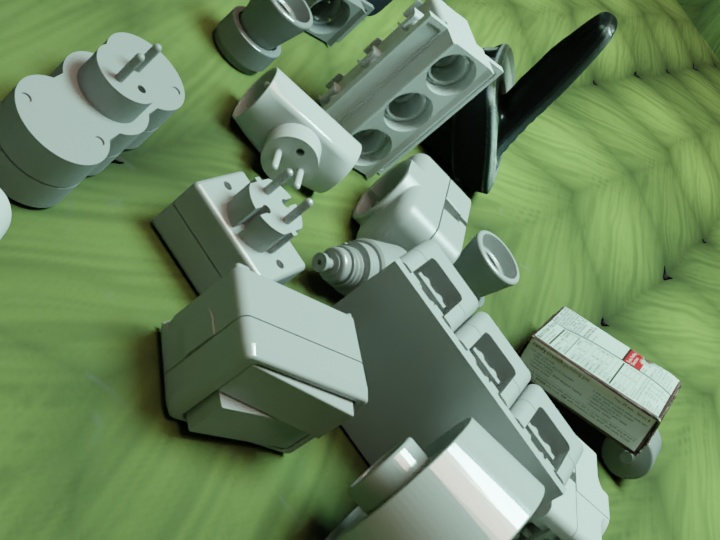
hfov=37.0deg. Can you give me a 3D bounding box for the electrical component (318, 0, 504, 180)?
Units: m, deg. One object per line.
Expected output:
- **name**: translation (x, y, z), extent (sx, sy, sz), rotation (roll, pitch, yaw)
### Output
- **electrical component**: translation (0.029, -0.131, 0.768), extent (0.079, 0.121, 0.063), rotation (27, 35, -39)

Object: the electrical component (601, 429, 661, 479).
- **electrical component**: translation (0.215, 0.133, 0.840), extent (0.040, 0.040, 0.078), rotation (55, 28, 3)

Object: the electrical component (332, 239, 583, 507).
- **electrical component**: translation (0.043, 0.070, 0.604), extent (0.150, 0.089, 0.062), rotation (54, 29, 1)

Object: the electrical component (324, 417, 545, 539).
- **electrical component**: translation (0.028, 0.116, 0.519), extent (0.060, 0.108, 0.108), rotation (50, 28, 5)

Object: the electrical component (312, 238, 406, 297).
- **electrical component**: translation (0.000, 0.000, 0.668), extent (0.078, 0.040, 0.040), rotation (11, 50, -51)

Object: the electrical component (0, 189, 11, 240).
- **electrical component**: translation (-0.187, -0.030, 0.411), extent (0.095, 0.054, 0.059), rotation (43, 30, -19)

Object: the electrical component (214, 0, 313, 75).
- **electrical component**: translation (-0.066, -0.167, 0.736), extent (0.045, 0.055, 0.045), rotation (36, 33, -29)

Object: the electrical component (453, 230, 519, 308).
- **electrical component**: translation (0.078, 0.005, 0.762), extent (0.045, 0.055, 0.045), rotation (36, 33, -29)

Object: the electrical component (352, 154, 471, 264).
- **electrical component**: translation (0.035, -0.036, 0.745), extent (0.059, 0.054, 0.095), rotation (45, 30, -16)

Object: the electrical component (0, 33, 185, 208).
- **electrical component**: translation (-0.128, -0.088, 0.541), extent (0.052, 0.074, 0.138), rotation (49, 29, -9)

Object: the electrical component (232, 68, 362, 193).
- **electrical component**: translation (-0.042, -0.080, 0.690), extent (0.077, 0.043, 0.079), rotation (41, 31, -22)

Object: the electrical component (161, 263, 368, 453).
- **electrical component**: translation (-0.042, 0.051, 0.529), extent (0.096, 0.062, 0.061), rotation (26, 39, -40)

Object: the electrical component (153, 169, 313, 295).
- **electrical component**: translation (-0.057, -0.024, 0.572), extent (0.065, 0.077, 0.047), rotation (56, 29, 5)

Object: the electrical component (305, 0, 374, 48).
- **electrical component**: translation (-0.033, -0.221, 0.859), extent (0.081, 0.042, 0.063), rotation (20, 41, -46)

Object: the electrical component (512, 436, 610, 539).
- **electrical component**: translation (0.119, 0.144, 0.675), extent (0.056, 0.050, 0.089), rotation (42, 31, -19)
